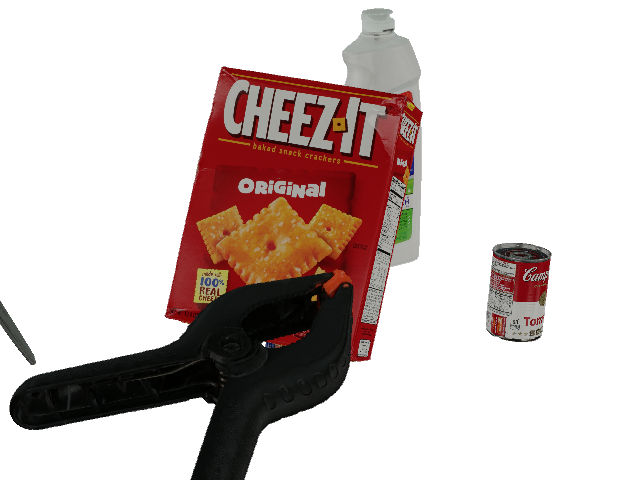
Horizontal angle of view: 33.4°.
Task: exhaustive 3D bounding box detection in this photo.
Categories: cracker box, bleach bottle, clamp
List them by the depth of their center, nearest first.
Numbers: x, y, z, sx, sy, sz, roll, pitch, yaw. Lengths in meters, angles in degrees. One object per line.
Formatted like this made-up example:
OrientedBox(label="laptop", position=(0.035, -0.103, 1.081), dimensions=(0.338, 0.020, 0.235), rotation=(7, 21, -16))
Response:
OrientedBox(label="clamp", position=(-0.037, 0.068, 0.479), dimensions=(0.171, 0.039, 0.120), rotation=(-27, 50, -31))
OrientedBox(label="cracker box", position=(-0.022, -0.022, 0.871), dimensions=(0.164, 0.214, 0.072), rotation=(11, -2, 17))
OrientedBox(label="bleach bottle", position=(0.049, -0.098, 1.044), dimensions=(0.102, 0.251, 0.068), rotation=(-9, 24, -17))

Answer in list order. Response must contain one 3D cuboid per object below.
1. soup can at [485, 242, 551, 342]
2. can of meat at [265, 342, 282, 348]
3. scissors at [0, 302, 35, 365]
OrientedBox(label="soup can", position=(0.232, 0.061, 1.258), dimensions=(0.068, 0.102, 0.068), rotation=(3, 16, -1))
OrientedBox(label="can of meat", position=(-0.017, 0.114, 1.275), dimensions=(0.102, 0.084, 0.057), rotation=(3, 14, -3))
OrientedBox(label="scissors", position=(-0.338, 0.027, 1.072), dimensions=(0.016, 0.201, 0.096), rotation=(-26, 27, 22))
